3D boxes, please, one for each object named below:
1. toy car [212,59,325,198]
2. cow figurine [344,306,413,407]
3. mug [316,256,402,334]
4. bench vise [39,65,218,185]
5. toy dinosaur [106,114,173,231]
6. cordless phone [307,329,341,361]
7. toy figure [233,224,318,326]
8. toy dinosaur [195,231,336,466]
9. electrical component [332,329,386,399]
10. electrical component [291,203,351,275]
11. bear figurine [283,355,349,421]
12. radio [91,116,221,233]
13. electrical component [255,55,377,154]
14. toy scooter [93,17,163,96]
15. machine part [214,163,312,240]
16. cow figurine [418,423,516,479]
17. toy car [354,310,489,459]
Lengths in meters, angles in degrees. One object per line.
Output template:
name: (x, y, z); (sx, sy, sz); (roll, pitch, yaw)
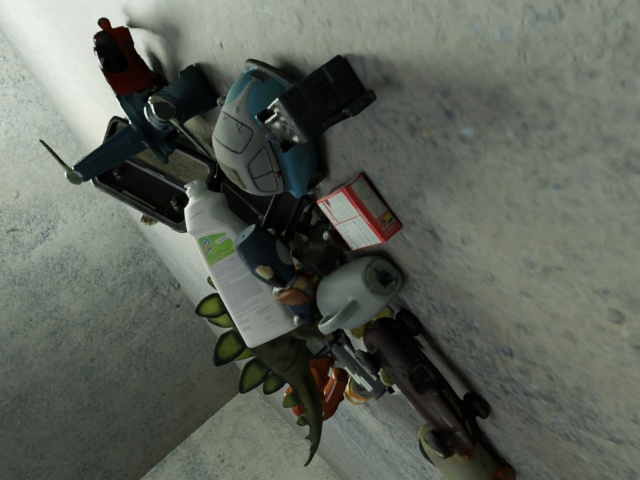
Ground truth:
toy car: (-0.064, -0.104, 0.585); (0.109, 0.103, 0.161); (39, 156, 33)
cow figurine: (0.096, 0.166, 0.765); (0.167, 0.068, 0.098); (55, 166, 0)
mug: (0.044, 0.066, 0.656); (0.081, 0.109, 0.107); (49, 148, 2)
bench vise: (-0.261, -0.149, 0.767); (0.128, 0.241, 0.224); (58, 176, -28)
toy dinosaur: (-0.313, -0.165, 1.031); (0.192, 0.131, 0.404); (-24, 97, 53)
cordless phone: (-0.036, 0.161, 1.068); (0.146, 0.089, 0.184); (51, 172, -3)
toy figure: (-0.050, 0.049, 0.702); (0.058, 0.064, 0.154); (-20, 118, 42)
toy dinosaur: (-0.076, 0.146, 0.873); (0.471, 0.199, 0.105); (62, -173, -4)
electrical component: (0.078, 0.192, 0.869); (0.115, 0.058, 0.134); (48, 161, 16)
electrical component: (-0.001, -0.001, 0.689); (0.045, 0.078, 0.102); (34, 178, -32)
bear figurine: (-0.010, 0.264, 1.083); (0.196, 0.120, 0.131); (-91, 7, -63)
radio: (-0.271, -0.107, 0.910); (0.230, 0.131, 0.073); (27, -173, 20)
electrical component: (-0.002, -0.117, 0.461); (0.047, 0.075, 0.119); (54, 166, -13)
toy scooter: (-0.312, -0.279, 0.863); (0.135, 0.075, 0.183); (62, 177, 28)
machine part: (-0.079, -0.062, 0.698); (0.139, 0.039, 0.084); (37, 130, 13)
cow figurine: (0.218, 0.344, 0.791); (0.195, 0.085, 0.127); (50, 155, -5)
toy car: (0.132, 0.184, 0.682); (0.202, 0.089, 0.053); (51, 165, 4)
